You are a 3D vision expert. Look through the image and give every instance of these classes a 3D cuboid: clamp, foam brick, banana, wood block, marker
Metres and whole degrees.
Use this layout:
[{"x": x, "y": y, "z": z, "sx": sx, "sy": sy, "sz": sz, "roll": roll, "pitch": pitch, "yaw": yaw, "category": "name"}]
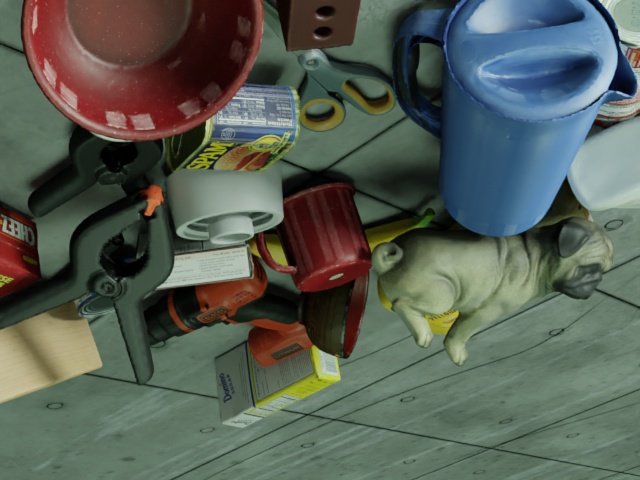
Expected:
[{"x": -0.192, "y": -0.064, "z": 0.925, "sx": 0.120, "sy": 0.039, "sz": 0.172, "roll": -7, "pitch": 149, "yaw": -18, "category": "clamp"}, {"x": -0.001, "y": -0.180, "z": 0.758, "sx": 0.053, "sy": 0.051, "sz": 0.078, "roll": -7, "pitch": 152, "yaw": -8, "category": "foam brick"}, {"x": 0.023, "y": 0.002, "z": 1.130, "sx": 0.198, "sy": 0.037, "sz": 0.069, "roll": -11, "pitch": 136, "yaw": -1, "category": "banana"}, {"x": -0.328, "y": 0.120, "z": 1.076, "sx": 0.090, "sy": 0.091, "sz": 0.205, "roll": -21, "pitch": 177, "yaw": 26, "category": "wood block"}, {"x": -0.203, "y": 0.035, "z": 0.969, "sx": 0.164, "sy": 0.036, "sz": 0.210, "roll": 17, "pitch": 120, "yaw": -16, "category": "clamp"}, {"x": -0.237, "y": 0.023, "z": 1.091, "sx": 0.020, "sy": 0.020, "sz": 0.121, "roll": 15, "pitch": 143, "yaw": -40, "category": "marker"}]

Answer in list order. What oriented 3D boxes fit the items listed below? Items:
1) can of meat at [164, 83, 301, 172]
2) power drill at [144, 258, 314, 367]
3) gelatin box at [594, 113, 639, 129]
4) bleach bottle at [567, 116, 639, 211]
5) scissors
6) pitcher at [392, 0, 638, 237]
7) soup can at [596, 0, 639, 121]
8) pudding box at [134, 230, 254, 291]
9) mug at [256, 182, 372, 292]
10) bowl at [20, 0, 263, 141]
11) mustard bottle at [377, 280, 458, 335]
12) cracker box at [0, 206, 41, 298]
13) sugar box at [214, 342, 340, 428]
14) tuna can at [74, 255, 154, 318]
[{"x": -0.073, "y": -0.092, "z": 0.878, "sx": 0.083, "sy": 0.057, "sz": 0.102, "roll": 0, "pitch": 165, "yaw": -26, "category": "can of meat"}, {"x": -0.100, "y": 0.094, "z": 1.231, "sx": 0.185, "sy": 0.057, "sz": 0.187, "roll": -26, "pitch": 149, "yaw": 27, "category": "power drill"}, {"x": 0.290, "y": -0.133, "z": 0.971, "sx": 0.073, "sy": 0.030, "sz": 0.089, "roll": 16, "pitch": 142, "yaw": -41, "category": "gelatin box"}, {"x": 0.335, "y": -0.065, "z": 1.046, "sx": 0.103, "sy": 0.068, "sz": 0.250, "roll": -27, "pitch": 163, "yaw": 31, "category": "bleach bottle"}, {"x": -0.017, "y": -0.136, "z": 0.873, "sx": 0.096, "sy": 0.016, "sz": 0.201, "roll": -30, "pitch": 146, "yaw": 33, "category": "scissors"}, {"x": 0.151, "y": -0.102, "z": 0.896, "sx": 0.145, "sy": 0.149, "sz": 0.243, "roll": -25, "pitch": 157, "yaw": -9, "category": "pitcher"}, {"x": 0.248, "y": -0.154, "z": 0.877, "sx": 0.068, "sy": 0.068, "sz": 0.102, "roll": -9, "pitch": 152, "yaw": -4, "category": "soup can"}, {"x": -0.124, "y": 0.016, "z": 1.044, "sx": 0.113, "sy": 0.090, "sz": 0.039, "roll": -9, "pitch": 108, "yaw": -4, "category": "pudding box"}, {"x": -0.007, "y": 0.001, "z": 1.039, "sx": 0.117, "sy": 0.081, "sz": 0.093, "roll": -8, "pitch": 161, "yaw": -31, "category": "mug"}, {"x": -0.123, "y": -0.151, "z": 0.723, "sx": 0.162, "sy": 0.055, "sz": 0.162, "roll": -10, "pitch": 121, "yaw": -18, "category": "bowl"}, {"x": 0.121, "y": 0.056, "z": 1.237, "sx": 0.096, "sy": 0.058, "sz": 0.191, "roll": -24, "pitch": 149, "yaw": 25, "category": "mustard bottle"}, {"x": -0.393, "y": 0.021, "z": 0.978, "sx": 0.214, "sy": 0.072, "sz": 0.164, "roll": -23, "pitch": 151, "yaw": 21, "category": "cracker box"}, {"x": -0.057, "y": 0.163, "z": 1.339, "sx": 0.048, "sy": 0.093, "sz": 0.177, "roll": 19, "pitch": 141, "yaw": -41, "category": "sugar box"}, {"x": -0.214, "y": 0.048, "z": 1.105, "sx": 0.086, "sy": 0.034, "sz": 0.086, "roll": -22, "pitch": 167, "yaw": -6, "category": "tuna can"}]
